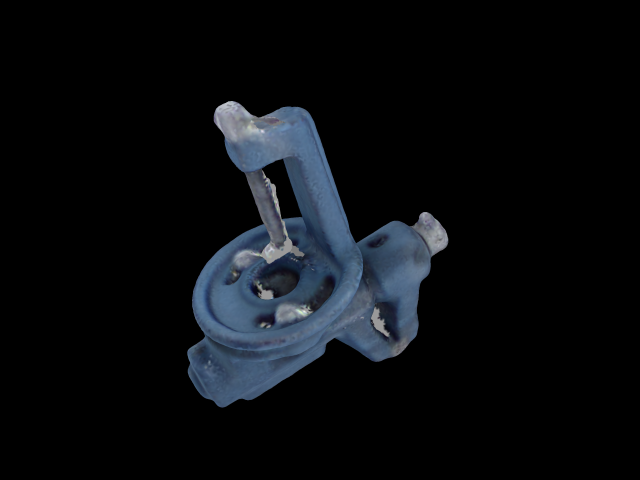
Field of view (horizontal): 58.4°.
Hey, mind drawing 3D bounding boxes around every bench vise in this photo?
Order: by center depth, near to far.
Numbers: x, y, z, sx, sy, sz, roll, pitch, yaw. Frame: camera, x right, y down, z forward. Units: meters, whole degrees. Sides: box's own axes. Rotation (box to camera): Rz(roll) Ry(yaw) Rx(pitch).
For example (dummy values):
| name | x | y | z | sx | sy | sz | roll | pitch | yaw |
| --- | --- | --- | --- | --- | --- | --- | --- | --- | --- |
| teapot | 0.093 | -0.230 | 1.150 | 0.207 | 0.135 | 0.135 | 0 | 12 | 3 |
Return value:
| name | x | y | z | sx | sy | sz | roll | pitch | yaw |
| --- | --- | --- | --- | --- | --- | --- | --- | --- | --- |
| bench vise | -0.005 | -0.003 | 0.407 | 0.121 | 0.220 | 0.208 | 26 | 41 | 35 |
